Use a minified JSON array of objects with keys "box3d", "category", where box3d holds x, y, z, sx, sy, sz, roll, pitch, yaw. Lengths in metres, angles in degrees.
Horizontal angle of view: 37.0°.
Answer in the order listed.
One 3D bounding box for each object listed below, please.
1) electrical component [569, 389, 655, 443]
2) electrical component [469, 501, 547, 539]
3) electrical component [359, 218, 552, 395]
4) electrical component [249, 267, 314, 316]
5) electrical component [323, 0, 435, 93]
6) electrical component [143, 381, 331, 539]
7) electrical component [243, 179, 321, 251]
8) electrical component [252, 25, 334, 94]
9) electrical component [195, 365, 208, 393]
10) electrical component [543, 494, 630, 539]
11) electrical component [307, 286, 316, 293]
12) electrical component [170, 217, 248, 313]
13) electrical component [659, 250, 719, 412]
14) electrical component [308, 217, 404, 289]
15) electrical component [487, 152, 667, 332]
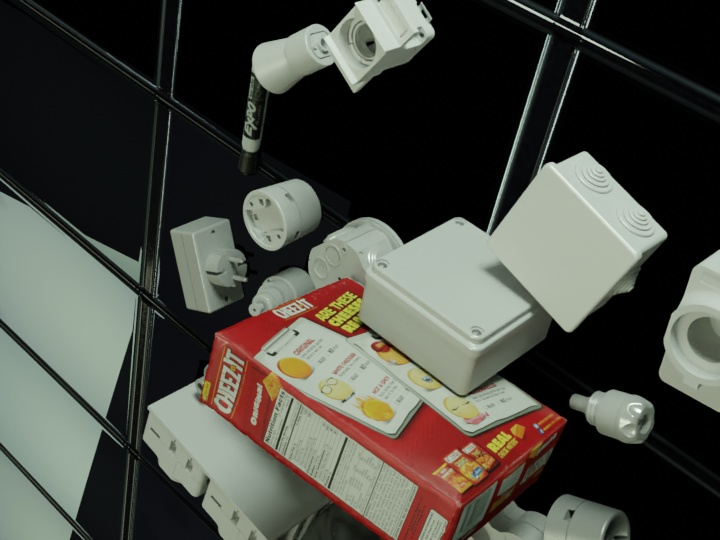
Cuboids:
[{"box3d":[0.181,0.103,0.783,0.061,0.035,0.035,14,119,44],"category":"electrical component"},{"box3d":[0.095,0.221,0.900,0.138,0.074,0.052,24,125,36],"category":"electrical component"},{"box3d":[0.074,0.024,0.797,0.109,0.109,0.056,36,134,28],"category":"electrical component"},{"box3d":[-0.074,0.025,0.976,0.040,0.078,0.040,10,111,28],"category":"electrical component"},{"box3d":[0.016,-0.172,0.791,0.081,0.064,0.042,-36,84,49],"category":"electrical component"},{"box3d":[-0.120,0.196,1.083,0.186,0.105,0.060,43,135,22],"category":"electrical component"},{"box3d":[-0.068,-0.050,0.950,0.055,0.047,0.055,22,124,37],"category":"electrical component"},{"box3d":[-0.051,-0.174,0.877,0.065,0.044,0.044,-15,99,43],"category":"electrical component"},{"box3d":[-0.138,0.106,1.089,0.043,0.062,0.043,23,125,37],"category":"electrical component"},{"box3d":[0.175,0.204,0.826,0.047,0.055,0.055,5,113,41],"category":"electrical component"},{"box3d":[-0.024,0.052,0.933,0.077,0.079,0.044,50,130,16],"category":"electrical component"},{"box3d":[-0.136,-0.004,1.043,0.076,0.047,0.083,8,115,43],"category":"electrical component"},{"box3d":[0.267,0.058,0.651,0.150,0.062,0.089,31,129,32],"category":"electrical component"},{"box3d":[0.000,0.000,0.903,0.080,0.051,0.080,22,124,37],"category":"electrical component"},{"box3d":[0.150,-0.021,0.741,0.099,0.048,0.099,49,137,16],"category":"electrical component"}]
